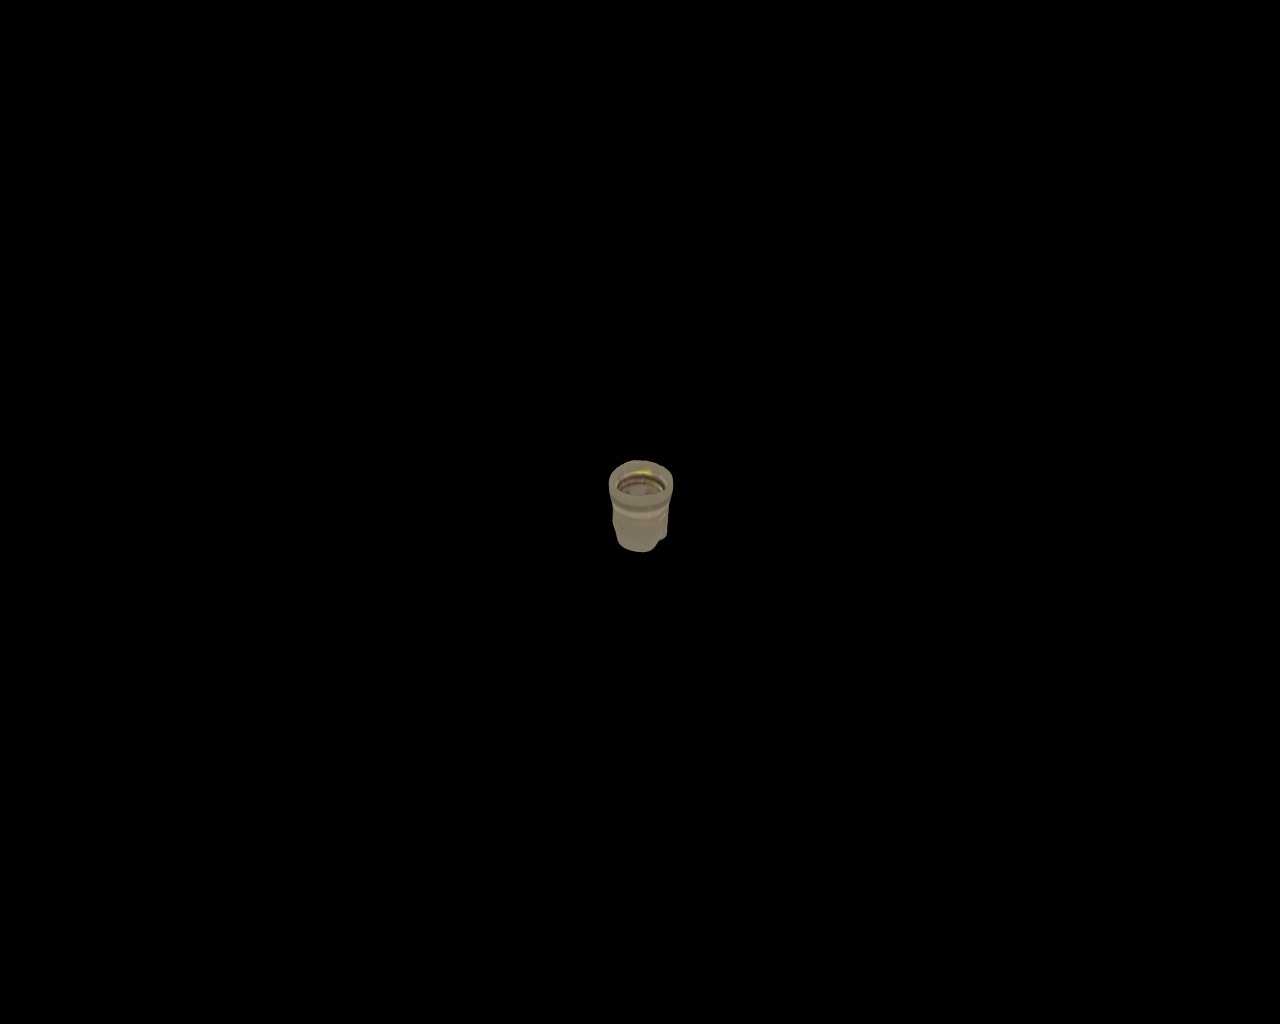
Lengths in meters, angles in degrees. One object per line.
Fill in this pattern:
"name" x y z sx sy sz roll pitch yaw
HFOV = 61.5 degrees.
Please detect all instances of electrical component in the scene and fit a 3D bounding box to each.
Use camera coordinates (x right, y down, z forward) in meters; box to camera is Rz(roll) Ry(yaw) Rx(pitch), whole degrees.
"electrical component" 0.001 -0.003 0.650 0.040 0.046 0.040 0 36 0
